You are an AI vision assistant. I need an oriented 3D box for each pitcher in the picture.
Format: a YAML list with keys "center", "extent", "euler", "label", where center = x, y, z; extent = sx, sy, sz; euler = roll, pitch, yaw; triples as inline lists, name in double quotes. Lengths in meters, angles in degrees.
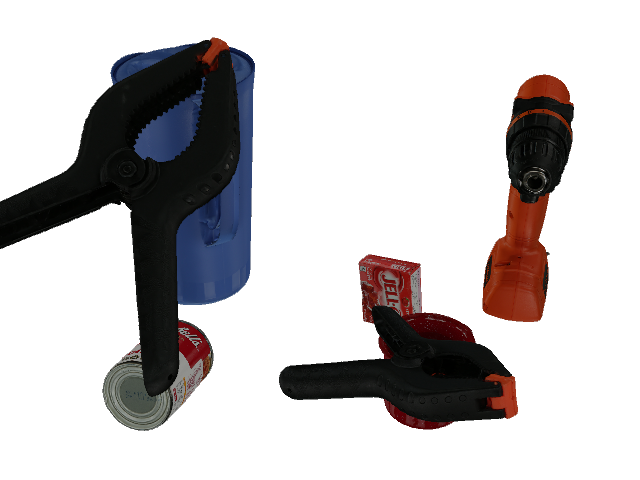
- center: [-0.122, -0.057, 1.034]
  extent: [0.145, 0.243, 0.149]
  euler: [8, 32, 15]
  label: "pitcher"

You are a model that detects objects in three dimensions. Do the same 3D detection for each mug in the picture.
- center: [0.111, 0.125, 1.056]
  extent: [0.093, 0.081, 0.117]
  euler: [24, 41, 34]
  label: "mug"

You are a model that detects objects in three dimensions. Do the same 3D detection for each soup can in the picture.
- center: [-0.147, 0.122, 0.973]
  extent: [0.068, 0.068, 0.102]
  euler: [0, 17, 16]
  label: "soup can"

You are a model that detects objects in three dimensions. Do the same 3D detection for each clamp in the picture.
- center: [-0.101, -0.024, 0.609]
  extent: [0.165, 0.210, 0.036]
  euler: [34, -18, 14]
  label: "clamp"
- center: [0.055, 0.095, 0.748]
  extent: [0.120, 0.039, 0.172]
  euler: [-32, 27, -29]
  label: "clamp"

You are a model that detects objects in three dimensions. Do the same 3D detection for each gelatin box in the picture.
- center: [0.088, 0.066, 1.331]
  extent: [0.073, 0.089, 0.030]
  euler: [12, 32, 30]
  label: "gelatin box"

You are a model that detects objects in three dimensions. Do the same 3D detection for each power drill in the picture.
- center: [0.176, -0.028, 0.899]
  extent: [0.057, 0.188, 0.184]
  euler: [11, 31, 11]
  label: "power drill"
